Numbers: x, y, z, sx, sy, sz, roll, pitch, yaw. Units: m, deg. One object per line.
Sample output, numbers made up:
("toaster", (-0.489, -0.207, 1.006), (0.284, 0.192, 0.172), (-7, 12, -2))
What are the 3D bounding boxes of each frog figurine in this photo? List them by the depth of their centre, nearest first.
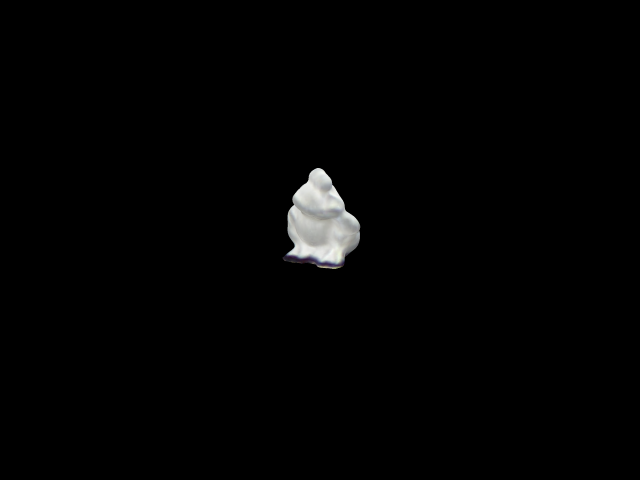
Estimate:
("frog figurine", (0.003, -0.043, 0.850), (0.123, 0.157, 0.138), (-12, 19, -37))
